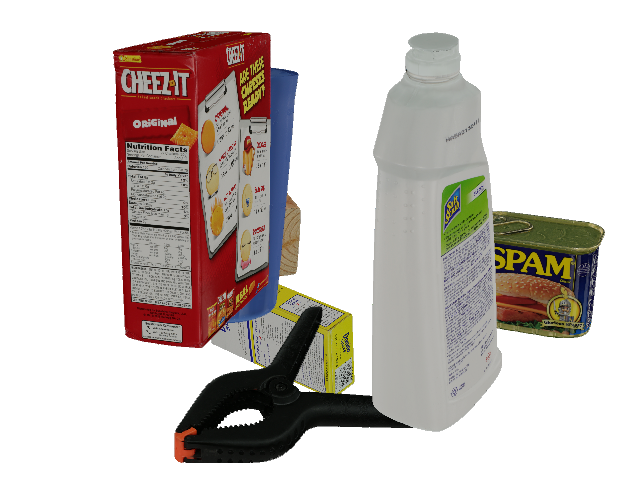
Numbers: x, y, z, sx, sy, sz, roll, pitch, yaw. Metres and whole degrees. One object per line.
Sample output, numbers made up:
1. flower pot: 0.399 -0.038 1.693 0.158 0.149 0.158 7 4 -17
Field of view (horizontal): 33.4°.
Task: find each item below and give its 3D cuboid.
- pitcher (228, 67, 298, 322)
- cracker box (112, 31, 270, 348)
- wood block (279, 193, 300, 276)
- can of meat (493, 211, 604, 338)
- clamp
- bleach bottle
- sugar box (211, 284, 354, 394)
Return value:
1. pitcher: -0.086 -0.052 1.038 0.149 0.243 0.145 -2 15 -17
2. cracker box: -0.094 -0.046 0.817 0.072 0.214 0.164 4 16 15
3. wood block: -0.102 -0.039 1.318 0.090 0.090 0.206 -7 29 -20
4. can of meat: 0.176 0.029 0.874 0.102 0.084 0.057 9 25 21
5. clamp: -0.024 0.138 0.895 0.209 0.036 0.165 -26 45 -36
6. bleach bottle: 0.073 -0.007 0.665 0.068 0.251 0.102 16 35 29
7. sugar box: -0.045 0.096 1.150 0.176 0.093 0.048 23 38 36
